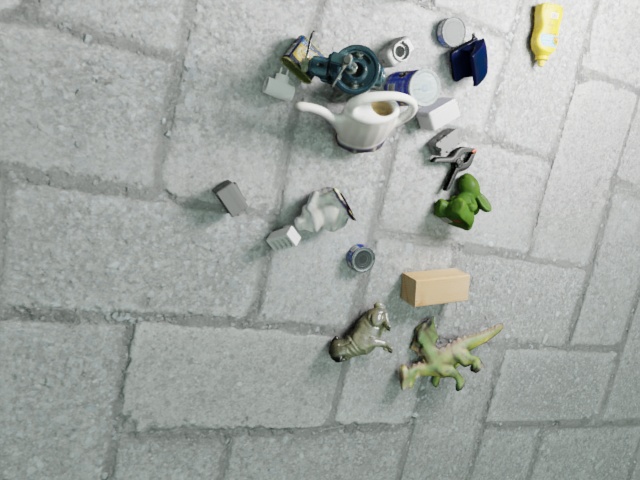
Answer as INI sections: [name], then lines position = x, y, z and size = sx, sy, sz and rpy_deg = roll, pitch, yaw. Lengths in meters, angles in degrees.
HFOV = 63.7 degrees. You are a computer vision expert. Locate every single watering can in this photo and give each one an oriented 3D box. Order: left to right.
[watering can]
position = 0.090, -0.324, 1.397
size = 0.348, 0.106, 0.220
rpy_deg = -7, -22, -14

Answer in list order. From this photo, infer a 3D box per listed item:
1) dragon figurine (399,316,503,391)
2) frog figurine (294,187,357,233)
[dragon figurine]
position = 0.425, 0.365, 1.752
size = 0.240, 0.413, 0.122
rpy_deg = 47, -10, -17
[frog figurine]
position = 0.004, -0.074, 1.474
size = 0.159, 0.135, 0.125
rpy_deg = -29, 38, 9
